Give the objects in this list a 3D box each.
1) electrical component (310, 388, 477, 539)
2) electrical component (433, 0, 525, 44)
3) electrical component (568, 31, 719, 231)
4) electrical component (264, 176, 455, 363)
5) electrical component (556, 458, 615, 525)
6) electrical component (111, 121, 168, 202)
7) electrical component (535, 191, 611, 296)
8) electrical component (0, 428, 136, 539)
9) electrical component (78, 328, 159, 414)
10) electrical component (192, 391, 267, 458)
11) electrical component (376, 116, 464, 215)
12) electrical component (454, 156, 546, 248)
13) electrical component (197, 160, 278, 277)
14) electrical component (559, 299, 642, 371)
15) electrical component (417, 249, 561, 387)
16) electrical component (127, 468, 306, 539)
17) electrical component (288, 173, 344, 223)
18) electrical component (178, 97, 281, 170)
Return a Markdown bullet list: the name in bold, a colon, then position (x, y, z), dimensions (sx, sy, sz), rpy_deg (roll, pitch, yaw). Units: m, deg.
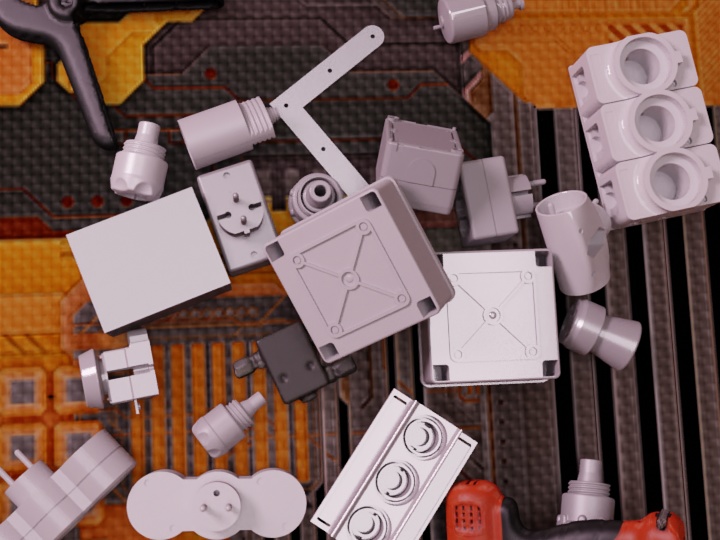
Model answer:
- **electrical component**: position (0.026, 0.167, 0.856), dimensions (0.079, 0.063, 0.121), rpy_deg (33, 81, -1)
- **electrical component**: position (0.103, -0.221, 0.925), dimensions (0.078, 0.040, 0.040), rpy_deg (-15, 84, -8)
- **electrical component**: position (0.245, -0.119, 0.915), dimensions (0.089, 0.061, 0.150), rpy_deg (-12, 84, -7)
- **electrical component**: position (0.000, 0.000, 0.832), dimensions (0.109, 0.056, 0.108), rpy_deg (-26, 96, 23)
- **electrical component**: position (0.187, 0.186, 0.879), dimensions (0.048, 0.048, 0.062), rpy_deg (9, 75, -4)
- **electrical component**: position (-0.178, -0.090, 0.880), dimensions (0.043, 0.043, 0.062), rpy_deg (11, 81, -4)
- **electrical component**: position (0.186, -0.031, 0.901), dimensions (0.079, 0.043, 0.077), rpy_deg (-44, 122, -42)
- **electrical component**: position (-0.249, 0.173, 0.834), dimensions (0.138, 0.052, 0.073), rpy_deg (-44, 88, -9)
- **electrical component**: position (-0.192, 0.083, 0.855), dimensions (0.055, 0.048, 0.066), rpy_deg (-10, 84, -14)
- **electrical component**: position (-0.102, 0.121, 0.864), dimensions (0.061, 0.035, 0.035), rpy_deg (-38, 88, -11)
- **electrical component**: position (0.046, -0.085, 0.883), dimensions (0.062, 0.096, 0.061), rpy_deg (10, 111, -3)
- **electrical component**: position (0.121, -0.059, 0.902), dimensions (0.077, 0.047, 0.065), rpy_deg (-10, 84, -7)
- **electrical component**: position (-0.096, -0.044, 0.865), dimensions (0.047, 0.075, 0.083), rpy_deg (-19, 85, -8)
- **electrical component**: position (0.200, 0.053, 0.897), dimensions (0.055, 0.045, 0.045), rpy_deg (24, 81, -2)
- **electrical component**: position (0.104, 0.039, 0.883), dimensions (0.109, 0.056, 0.108), rpy_deg (-2, 83, -6)
- **electrical component**: position (-0.111, 0.182, 0.835), dimensions (0.138, 0.073, 0.052), rpy_deg (0, 83, -5)
- **electrical component**: position (-0.034, -0.059, 0.880), dimensions (0.048, 0.062, 0.048), rpy_deg (1, 83, -5)
- **electrical component**: position (-0.105, -0.117, 0.890), dimensions (0.081, 0.043, 0.043), rpy_deg (-21, 85, -8)
